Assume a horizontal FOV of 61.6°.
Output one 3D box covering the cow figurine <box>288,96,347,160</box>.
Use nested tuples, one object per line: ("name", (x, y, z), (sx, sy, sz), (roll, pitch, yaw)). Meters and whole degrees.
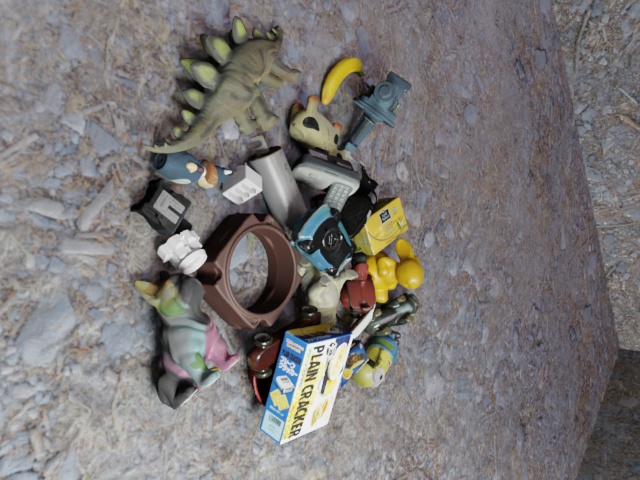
("cow figurine", (0.002, -0.216, 1.228), (0.194, 0.086, 0.127), (43, 55, -40))

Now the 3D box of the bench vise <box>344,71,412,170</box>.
("bench vise", (0.126, -0.304, 1.323), (0.129, 0.224, 0.240), (33, 100, -9))

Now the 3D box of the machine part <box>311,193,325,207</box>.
("machine part", (0.011, -0.041, 1.270), (0.084, 0.039, 0.138), (-9, 98, -42))

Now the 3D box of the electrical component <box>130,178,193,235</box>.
("electrical component", (-0.269, -0.046, 0.960), (0.119, 0.048, 0.075), (48, 58, -34))

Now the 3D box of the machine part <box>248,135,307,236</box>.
("machine part", (-0.085, -0.107, 1.135), (0.079, 0.079, 0.243), (-40, 118, -40))

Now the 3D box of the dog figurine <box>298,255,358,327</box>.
("dog figurine", (-0.012, 0.118, 1.219), (0.121, 0.172, 0.190), (-3, 129, -26))

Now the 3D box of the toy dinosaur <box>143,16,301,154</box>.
("toy dinosaur", (-0.170, -0.295, 1.035), (0.198, 0.105, 0.471), (44, 50, -29))

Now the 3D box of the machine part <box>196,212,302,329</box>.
("machine part", (-0.138, 0.060, 1.072), (0.201, 0.087, 0.201), (56, 52, -32))

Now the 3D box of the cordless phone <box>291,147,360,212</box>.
("cordless phone", (-0.009, -0.098, 1.184), (0.146, 0.089, 0.184), (17, 117, -17))

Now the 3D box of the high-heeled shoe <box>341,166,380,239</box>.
("high-heeled shoe", (0.098, -0.066, 1.308), (0.145, 0.086, 0.249), (72, 28, -49))

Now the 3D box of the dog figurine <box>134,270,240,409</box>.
("dog figurine", (-0.252, 0.162, 0.939), (0.219, 0.191, 0.108), (55, 27, 5))

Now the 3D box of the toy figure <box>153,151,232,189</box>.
("toy figure", (-0.232, -0.127, 0.990), (0.154, 0.064, 0.057), (14, 115, -51))

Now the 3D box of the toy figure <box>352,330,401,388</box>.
("toy figure", (0.146, 0.304, 1.381), (0.180, 0.089, 0.082), (-51, 129, -44))

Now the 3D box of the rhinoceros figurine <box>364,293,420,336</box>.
("rhinoceros figurine", (0.193, 0.196, 1.414), (0.190, 0.112, 0.073), (-24, 79, -32))

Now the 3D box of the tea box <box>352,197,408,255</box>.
("tea box", (0.150, -0.037, 1.396), (0.169, 0.068, 0.098), (-35, 114, -41))

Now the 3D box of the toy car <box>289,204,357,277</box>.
("toy car", (-0.002, -0.003, 1.105), (0.109, 0.103, 0.161), (-50, 131, -16))

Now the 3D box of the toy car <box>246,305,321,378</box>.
("toy car", (-0.070, 0.199, 1.083), (0.202, 0.053, 0.089), (-28, 126, -45))

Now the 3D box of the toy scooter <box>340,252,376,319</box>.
("toy scooter", (0.089, 0.127, 1.253), (0.075, 0.183, 0.135), (-3, 55, -9))

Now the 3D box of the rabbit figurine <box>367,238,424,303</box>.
("rabbit figurine", (0.196, 0.083, 1.370), (0.162, 0.173, 0.121), (-50, 120, -30))

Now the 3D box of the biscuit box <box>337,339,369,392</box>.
("biscuit box", (0.030, 0.312, 1.267), (0.203, 0.063, 0.059), (-37, 114, -41))
